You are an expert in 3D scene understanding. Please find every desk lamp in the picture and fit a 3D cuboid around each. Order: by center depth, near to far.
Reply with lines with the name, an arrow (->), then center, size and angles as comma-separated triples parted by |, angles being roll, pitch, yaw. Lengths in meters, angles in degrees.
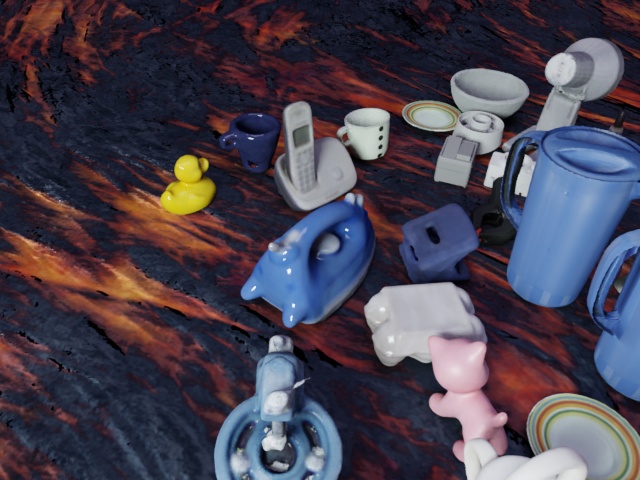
desk lamp -> 0.475, -0.272, 1.109 | 0.204, 0.214, 0.117 | -31, 51, -33

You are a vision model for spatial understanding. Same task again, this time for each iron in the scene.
iron -> 0.007, 0.003, 0.814 | 0.118, 0.141, 0.259 | 28, 47, 26

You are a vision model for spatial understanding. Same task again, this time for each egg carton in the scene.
egg carton -> 0.136, 0.110, 0.754 | 0.150, 0.069, 0.107 | -4, 41, -9

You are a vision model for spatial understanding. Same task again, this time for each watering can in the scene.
watering can -> 0.184, 0.249, 0.501 | 0.101, 0.194, 0.172 | -30, 51, -32

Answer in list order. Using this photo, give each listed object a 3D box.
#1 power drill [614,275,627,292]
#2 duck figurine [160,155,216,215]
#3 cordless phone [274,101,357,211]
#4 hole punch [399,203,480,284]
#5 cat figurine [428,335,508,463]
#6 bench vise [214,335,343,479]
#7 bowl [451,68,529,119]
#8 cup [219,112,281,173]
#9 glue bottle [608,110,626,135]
power drill -> 0.492, 0.011, 0.787 | 0.076, 0.208, 0.229 | -7, 42, -11
duck figurine -> -0.222, -0.099, 0.958 | 0.077, 0.086, 0.105 | 28, 47, 26
cordless phone -> -0.006, -0.152, 0.958 | 0.148, 0.185, 0.093 | -31, 51, -33
hole punch -> 0.176, 0.006, 0.860 | 0.101, 0.091, 0.108 | -5, 42, -10
cat figurine -> 0.170, 0.168, 0.652 | 0.067, 0.118, 0.127 | -13, 43, -18
bench vise -> -0.051, 0.167, 0.560 | 0.122, 0.220, 0.207 | -12, 43, -17
bowl -> 0.361, -0.306, 1.246 | 0.167, 0.075, 0.167 | 2, 41, -2
cup -> -0.126, -0.166, 1.035 | 0.118, 0.095, 0.091 | -25, 48, -29
glue bottle -> 0.496, -0.147, 0.996 | 0.078, 0.173, 0.037 | -23, 47, -27
